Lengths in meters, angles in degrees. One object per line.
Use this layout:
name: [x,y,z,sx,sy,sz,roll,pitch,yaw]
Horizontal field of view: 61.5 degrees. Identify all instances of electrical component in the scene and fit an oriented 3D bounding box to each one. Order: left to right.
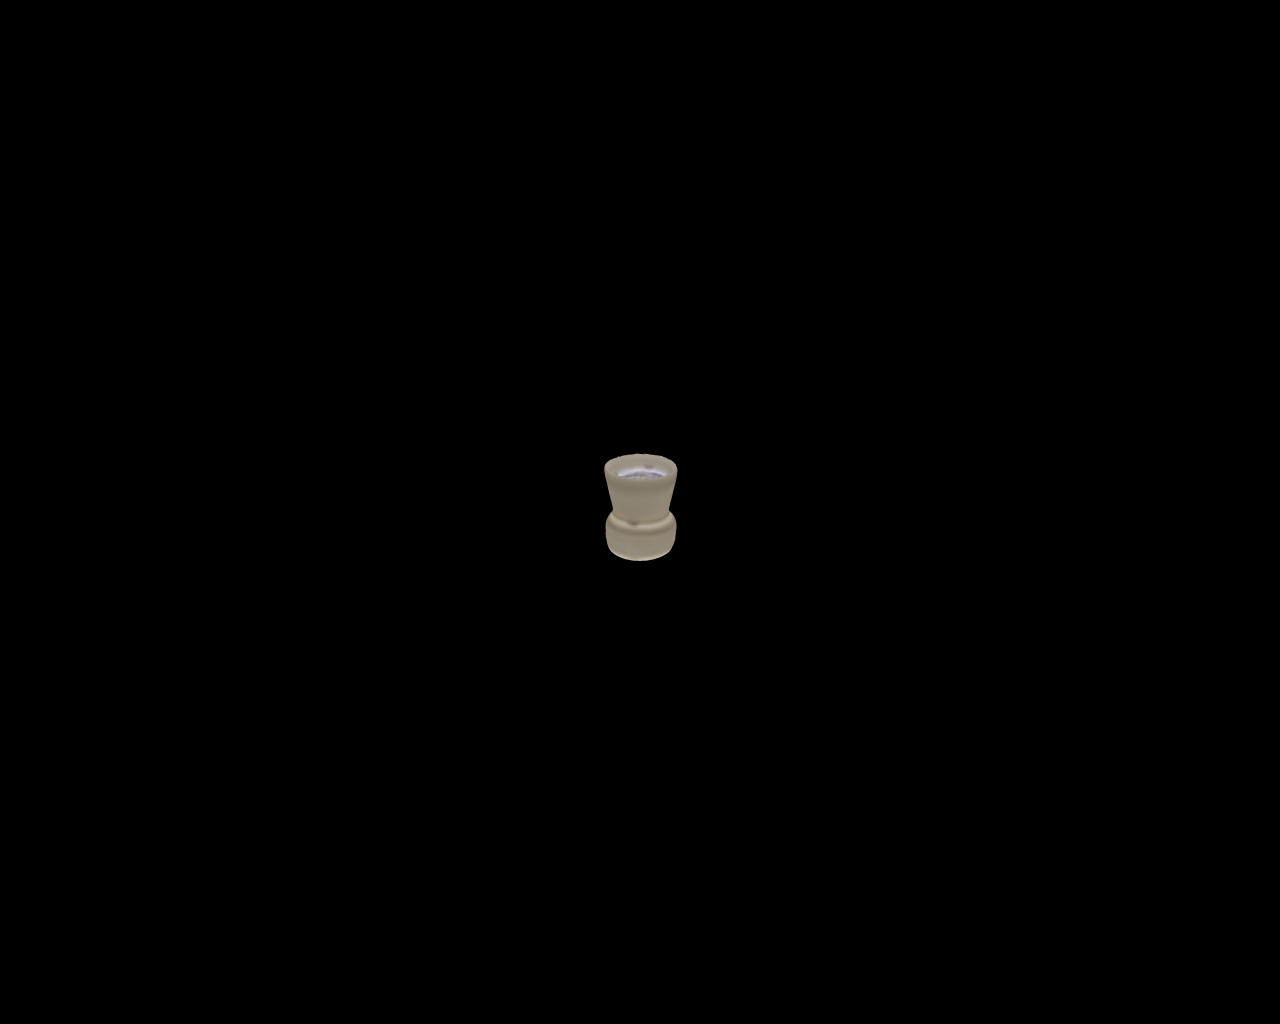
electrical component: [0.001,-0.003,0.650,0.045,0.055,0.045,0,23,0]
